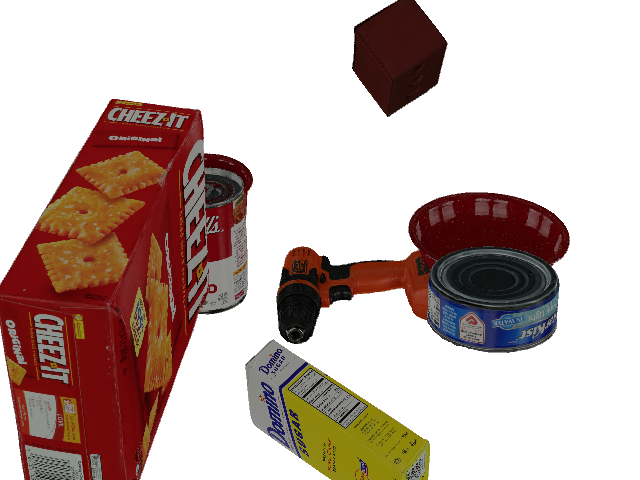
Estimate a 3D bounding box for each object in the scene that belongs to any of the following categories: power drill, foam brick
[{"bbox_3d":[0.042,0.060,1.241,0.187,0.057,0.184,-1,28,2],"label":"power drill"},{"bbox_3d":[0.060,-0.142,0.827,0.053,0.051,0.078,-33,-13,-7],"label":"foam brick"}]

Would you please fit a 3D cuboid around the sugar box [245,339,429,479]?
[{"bbox_3d":[0.013,0.169,0.936,0.176,0.093,0.048,27,52,27],"label":"sugar box"}]

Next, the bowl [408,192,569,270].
[{"bbox_3d":[0.169,0.012,1.089,0.162,0.055,0.162,0,32,0],"label":"bowl"}]

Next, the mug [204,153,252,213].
[{"bbox_3d":[-0.128,-0.029,1.123,0.117,0.081,0.093,-28,48,-37],"label":"mug"}]

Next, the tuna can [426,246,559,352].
[{"bbox_3d":[0.113,0.037,0.700,0.086,0.034,0.086,-1,27,1],"label":"tuna can"}]

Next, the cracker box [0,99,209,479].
[{"bbox_3d":[-0.124,0.034,0.667,0.072,0.164,0.213,7,36,5],"label":"cracker box"}]

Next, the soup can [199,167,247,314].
[{"bbox_3d":[-0.095,0.000,0.871,0.068,0.102,0.068,0,30,0],"label":"soup can"}]
